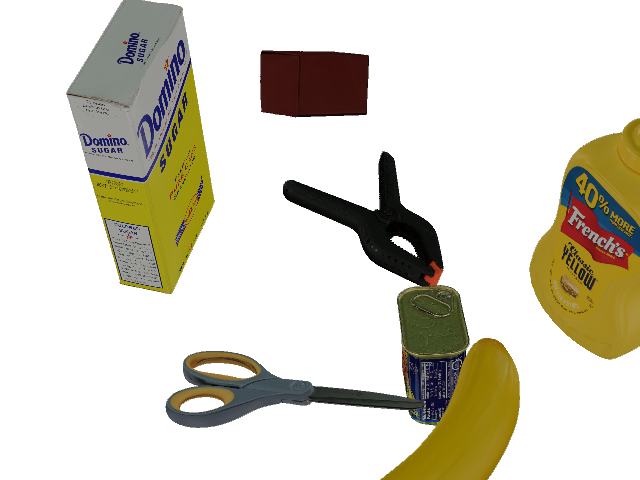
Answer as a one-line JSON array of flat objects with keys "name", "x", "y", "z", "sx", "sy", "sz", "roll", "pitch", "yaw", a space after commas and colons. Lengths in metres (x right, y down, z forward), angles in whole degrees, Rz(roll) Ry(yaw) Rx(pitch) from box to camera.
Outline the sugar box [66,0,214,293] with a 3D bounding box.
[{"name": "sugar box", "x": -0.109, "y": -0.056, "z": 0.688, "sx": 0.048, "sy": 0.093, "sz": 0.176, "roll": 12, "pitch": -38, "yaw": 9}]

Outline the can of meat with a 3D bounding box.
[{"name": "can of meat", "x": 0.101, "y": 0.103, "z": 0.958, "sx": 0.057, "sy": 0.084, "sz": 0.102, "roll": -4, "pitch": 32, "yaw": 2}]

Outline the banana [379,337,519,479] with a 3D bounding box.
[{"name": "banana", "x": 0.059, "y": 0.109, "z": 0.555, "sx": 0.070, "sy": 0.037, "sz": 0.197, "roll": 20, "pitch": 40, "yaw": 37}]

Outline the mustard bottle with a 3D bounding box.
[{"name": "mustard bottle", "x": 0.194, "y": -0.012, "z": 0.690, "sx": 0.058, "sy": 0.096, "sz": 0.192, "roll": -20, "pitch": -35, "yaw": -21}]

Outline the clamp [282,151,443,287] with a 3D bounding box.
[{"name": "clamp", "x": 0.063, "y": -0.021, "z": 1.251, "sx": 0.164, "sy": 0.036, "sz": 0.210, "roll": -14, "pitch": 51, "yaw": -28}]

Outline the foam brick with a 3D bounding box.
[{"name": "foam brick", "x": -0.005, "y": -0.131, "z": 0.888, "sx": 0.078, "sy": 0.051, "sz": 0.053, "roll": -7, "pitch": 16, "yaw": -38}]

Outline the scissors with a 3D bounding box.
[{"name": "scissors", "x": -0.032, "y": 0.124, "z": 0.808, "sx": 0.202, "sy": 0.016, "sz": 0.096, "roll": 12, "pitch": 33, "yaw": 31}]
